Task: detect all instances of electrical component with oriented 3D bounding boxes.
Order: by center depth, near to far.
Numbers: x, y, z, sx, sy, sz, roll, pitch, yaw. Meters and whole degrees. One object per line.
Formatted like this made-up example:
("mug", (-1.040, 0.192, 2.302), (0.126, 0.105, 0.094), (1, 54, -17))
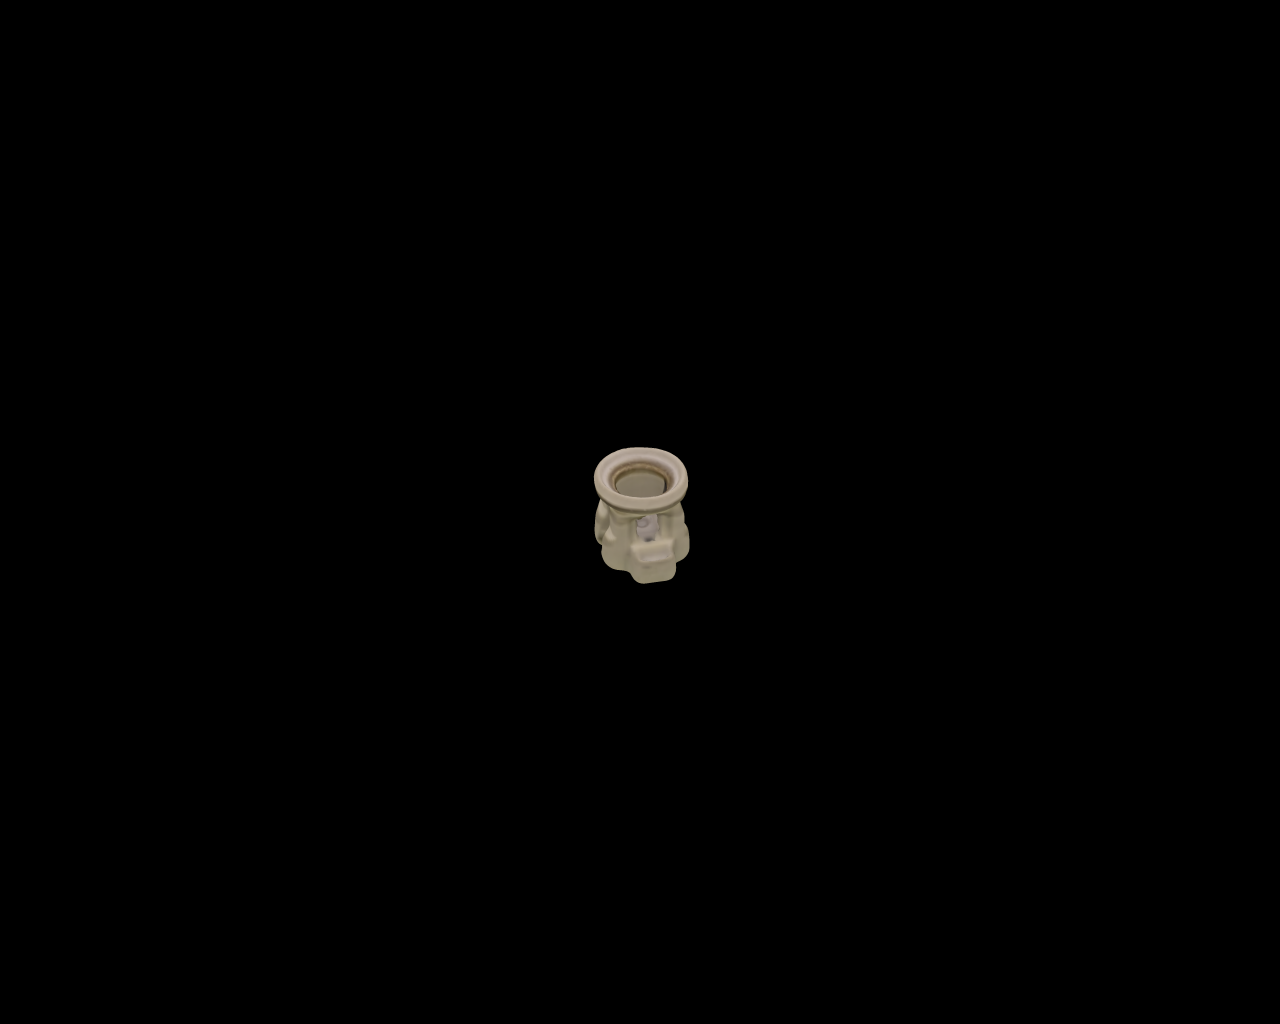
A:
("electrical component", (0.001, -0.003, 0.650), (0.058, 0.056, 0.078), (-8, 40, -10))
